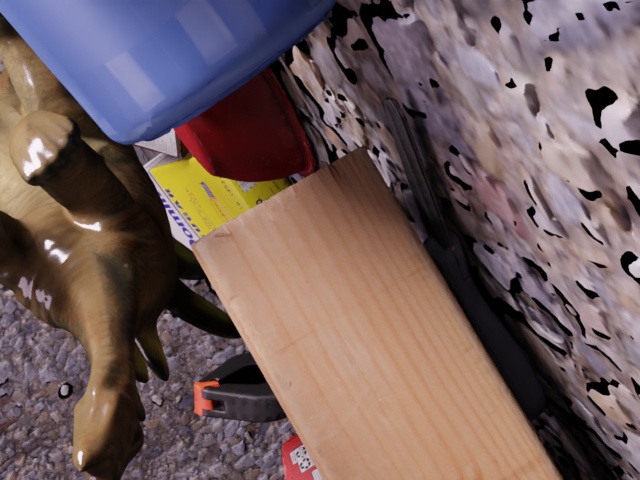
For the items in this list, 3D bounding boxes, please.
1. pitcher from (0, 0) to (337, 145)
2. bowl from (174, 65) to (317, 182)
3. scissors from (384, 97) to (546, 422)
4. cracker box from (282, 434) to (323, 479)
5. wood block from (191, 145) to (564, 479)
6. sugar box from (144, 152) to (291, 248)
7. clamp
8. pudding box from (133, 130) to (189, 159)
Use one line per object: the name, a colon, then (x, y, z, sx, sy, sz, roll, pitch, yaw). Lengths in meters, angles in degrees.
pitcher: (-0.102, -0.152, 0.361, 0.242, 0.149, 0.145, 54, 161, -15)
bowl: (-0.070, -0.093, 0.675, 0.162, 0.055, 0.162, 54, 171, 12)
scissors: (0.069, 0.023, 0.484, 0.096, 0.016, 0.201, 52, 171, 28)
cracker box: (0.061, 0.222, 0.643, 0.213, 0.072, 0.164, 61, -177, -44)
wood block: (0.032, 0.073, 0.494, 0.206, 0.091, 0.090, 60, 175, 6)
sugar box: (-0.082, -0.033, 0.846, 0.093, 0.048, 0.177, 56, 153, -14)
clamp: (-0.012, 0.114, 0.850, 0.120, 0.171, 0.039, 25, 126, 53)
pudding box: (-0.144, -0.117, 0.787, 0.114, 0.039, 0.090, 18, 134, 21)
